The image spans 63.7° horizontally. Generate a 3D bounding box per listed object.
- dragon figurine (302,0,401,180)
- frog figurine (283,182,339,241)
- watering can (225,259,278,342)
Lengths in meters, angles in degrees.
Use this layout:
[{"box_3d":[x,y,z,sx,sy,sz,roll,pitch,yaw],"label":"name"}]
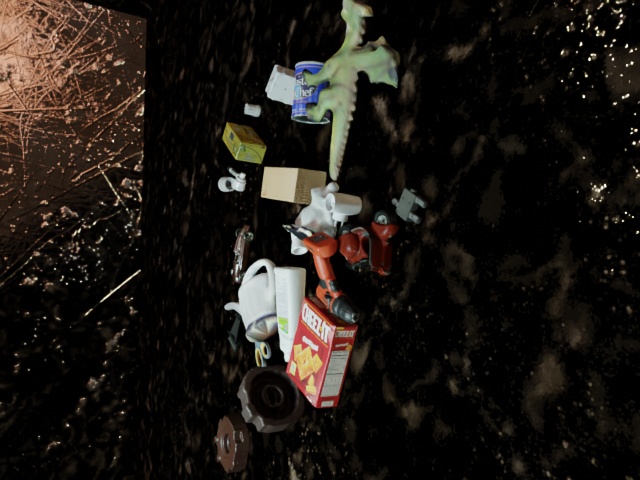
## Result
[{"box_3d":[0.083,-0.362,1.194,0.241,0.122,0.413,-16,80,49],"label":"dragon figurine"},{"box_3d":[0.004,-0.065,1.294,0.161,0.122,0.137,-53,17,-16],"label":"frog figurine"},{"box_3d":[-0.200,0.204,1.555,0.341,0.104,0.229,-50,46,43],"label":"watering can"}]
